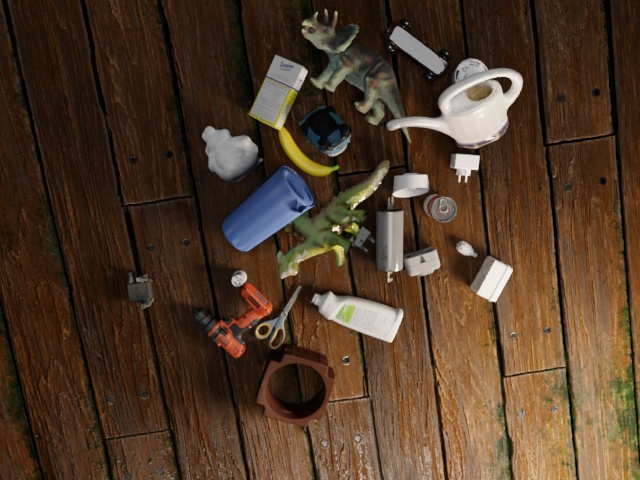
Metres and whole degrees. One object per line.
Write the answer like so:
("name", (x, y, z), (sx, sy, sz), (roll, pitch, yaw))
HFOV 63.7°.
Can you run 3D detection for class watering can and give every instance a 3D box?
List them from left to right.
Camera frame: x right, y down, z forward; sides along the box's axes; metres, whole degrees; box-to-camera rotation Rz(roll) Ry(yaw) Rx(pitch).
("watering can", (0.360, -0.323, 1.345), (0.345, 0.220, 0.106), (-23, 54, 16))

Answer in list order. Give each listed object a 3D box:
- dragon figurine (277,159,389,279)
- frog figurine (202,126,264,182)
("dragon figurine", (0.004, -0.071, 1.402), (0.243, 0.122, 0.410), (25, 91, 10))
("frog figurine", (-0.244, -0.238, 1.370), (0.136, 0.125, 0.157), (-30, 111, 22))
